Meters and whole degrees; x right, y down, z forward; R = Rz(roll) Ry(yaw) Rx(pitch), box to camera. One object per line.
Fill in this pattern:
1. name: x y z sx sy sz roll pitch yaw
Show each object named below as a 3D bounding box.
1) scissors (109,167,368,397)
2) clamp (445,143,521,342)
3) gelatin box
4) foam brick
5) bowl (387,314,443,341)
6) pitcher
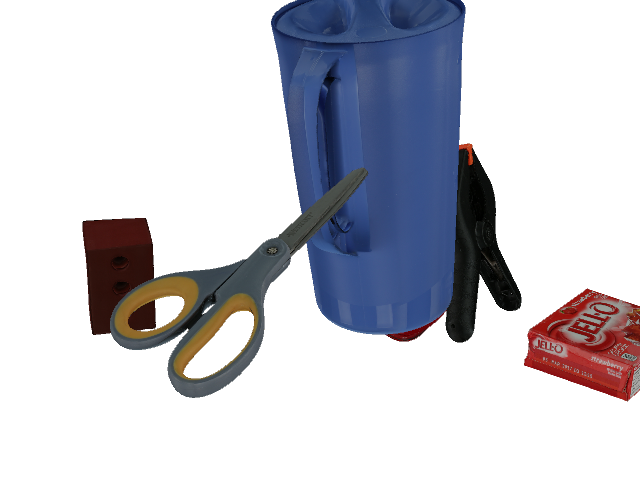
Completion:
1. scissors: -0.048 0.011 0.624 0.096 0.016 0.201 11 44 18
2. clamp: 0.130 0.004 0.943 0.039 0.171 0.120 -11 14 31
3. gelatin box: 0.188 0.067 0.705 0.073 0.030 0.089 19 27 35
4. foam brick: -0.161 0.027 0.855 0.053 0.078 0.051 -5 26 -13
5. bowl: 0.112 0.036 1.240 0.055 0.162 0.161 -10 -6 40
6. pitcher: 0.036 -0.052 0.776 0.149 0.243 0.145 -13 29 -15
